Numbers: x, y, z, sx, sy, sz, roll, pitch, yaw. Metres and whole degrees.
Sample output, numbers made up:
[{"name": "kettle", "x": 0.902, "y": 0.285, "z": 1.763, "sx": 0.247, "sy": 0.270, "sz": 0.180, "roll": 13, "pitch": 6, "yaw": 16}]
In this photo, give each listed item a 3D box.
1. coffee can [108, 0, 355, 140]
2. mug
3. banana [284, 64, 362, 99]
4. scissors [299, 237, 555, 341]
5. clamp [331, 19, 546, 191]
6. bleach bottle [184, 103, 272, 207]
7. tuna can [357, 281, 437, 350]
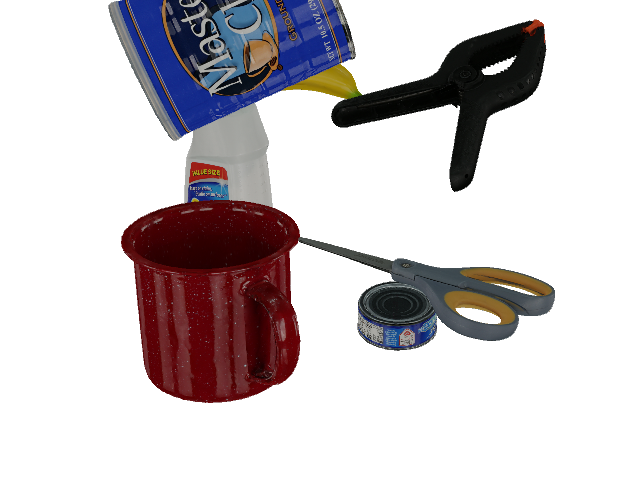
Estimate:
[{"name": "coffee can", "x": -0.060, "y": -0.144, "z": 0.736, "sx": 0.140, "sy": 0.103, "sz": 0.103, "roll": -25, "pitch": 0, "yaw": -1}, {"name": "mug", "x": -0.049, "y": 0.037, "z": 0.564, "sx": 0.093, "sy": 0.081, "sz": 0.117, "roll": -20, "pitch": 30, "yaw": -36}, {"name": "banana", "x": -0.039, "y": -0.164, "z": 1.106, "sx": 0.197, "sy": 0.070, "sz": 0.037, "roll": -7, "pitch": -41, "yaw": -28}, {"name": "scissors", "x": 0.063, "y": 0.032, "z": 0.760, "sx": 0.202, "sy": 0.016, "sz": 0.096, "roll": 9, "pitch": 26, "yaw": 15}, {"name": "clamp", "x": 0.136, "y": -0.129, "z": 0.960, "sx": 0.209, "sy": 0.036, "sz": 0.165, "roll": -33, "pitch": 47, "yaw": -16}, {"name": "bleach bottle", "x": -0.085, "y": -0.037, "z": 0.954, "sx": 0.067, "sy": 0.251, "sz": 0.103, "roll": -25, "pitch": 39, "yaw": -34}, {"name": "tuna can", "x": 0.082, "y": 0.079, "z": 1.139, "sx": 0.086, "sy": 0.034, "sz": 0.086, "roll": -1, "pitch": 30, "yaw": 1}]
